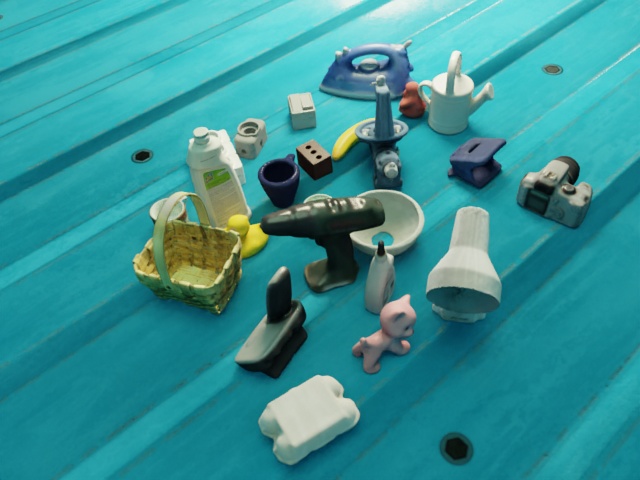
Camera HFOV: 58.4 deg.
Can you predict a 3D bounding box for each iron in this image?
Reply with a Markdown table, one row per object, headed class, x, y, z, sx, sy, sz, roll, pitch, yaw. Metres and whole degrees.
| class | x | y | z | sx | sy | sz | roll | pitch | yaw |
| --- | --- | --- | --- | --- | --- | --- | --- | --- | --- |
| iron | 0.122 | -0.457 | 1.505 | 0.258 | 0.141 | 0.118 | -1 | 49 | 3 |

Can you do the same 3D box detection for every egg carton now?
| class | x | y | z | sx | sy | sz | roll | pitch | yaw |
| --- | --- | --- | --- | --- | --- | --- | --- | --- | --- |
| egg carton | -0.018 | 0.287 | 0.922 | 0.150 | 0.069 | 0.107 | -27 | 53 | -18 |

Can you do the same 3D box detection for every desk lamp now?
| class | x | y | z | sx | sy | sz | roll | pitch | yaw |
| --- | --- | --- | --- | --- | --- | --- | --- | --- | --- |
| desk lamp | 0.251 | 0.059 | 1.004 | 0.117 | 0.214 | 0.203 | 8 | 50 | 11 |

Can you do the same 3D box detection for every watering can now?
| class | x | y | z | sx | sy | sz | roll | pitch | yaw |
| --- | --- | --- | --- | --- | --- | --- | --- | --- | --- |
| watering can | 0.324 | -0.359 | 1.371 | 0.172 | 0.194 | 0.101 | -2 | 49 | 3 |

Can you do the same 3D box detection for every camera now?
| class | x | y | z | sx | sy | sz | roll | pitch | yaw |
| --- | --- | --- | --- | --- | --- | --- | --- | --- | --- |
| camera | 0.513 | -0.120 | 1.213 | 0.142 | 0.101 | 0.137 | 30 | 58 | 26 |

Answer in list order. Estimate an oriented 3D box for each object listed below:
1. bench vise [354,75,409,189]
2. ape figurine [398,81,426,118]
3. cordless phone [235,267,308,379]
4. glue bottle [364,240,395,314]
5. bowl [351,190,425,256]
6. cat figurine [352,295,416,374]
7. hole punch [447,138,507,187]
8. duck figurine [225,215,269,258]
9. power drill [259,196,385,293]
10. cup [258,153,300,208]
| class | x | y | z | sx | sy | sz | roll | pitch | yaw |
| --- | --- | --- | --- | --- | --- | --- | --- | --- | --- |
| bench vise | 0.152 | -0.235 | 1.259 | 0.121 | 0.220 | 0.207 | -20 | 51 | -13 |
| ape figurine | 0.233 | -0.359 | 1.445 | 0.078 | 0.092 | 0.076 | -25 | 52 | -16 |
| cordless phone | -0.089 | 0.137 | 0.980 | 0.094 | 0.185 | 0.148 | 20 | 54 | 20 |
| glue bottle | 0.111 | 0.059 | 1.041 | 0.037 | 0.173 | 0.078 | 21 | 54 | 21 |
| bowl | 0.127 | -0.021 | 1.174 | 0.167 | 0.075 | 0.167 | -2 | 49 | 3 |
| cat figurine | 0.117 | 0.156 | 0.993 | 0.128 | 0.118 | 0.067 | -29 | 53 | -20 |
| hole punch | 0.351 | -0.188 | 1.290 | 0.100 | 0.091 | 0.109 | 33 | 59 | 28 |
| duck figurine | -0.159 | -0.017 | 1.183 | 0.105 | 0.086 | 0.077 | -22 | 51 | -14 |
| power drill | 0.010 | 0.004 | 1.072 | 0.230 | 0.209 | 0.075 | -17 | 50 | -11 |
| cup | -0.081 | -0.127 | 1.266 | 0.091 | 0.095 | 0.118 | 15 | 52 | 16 |
